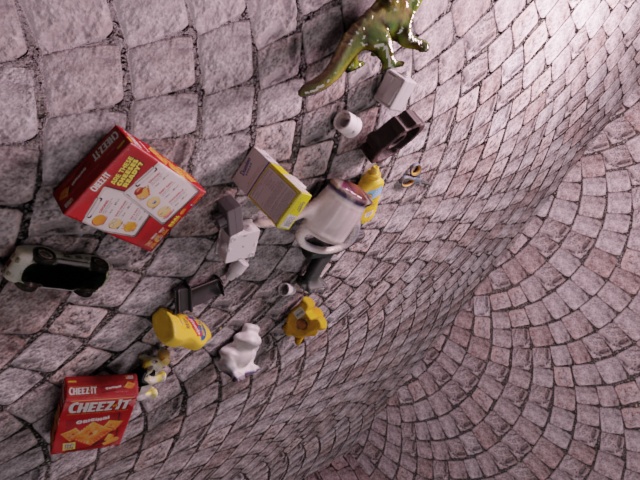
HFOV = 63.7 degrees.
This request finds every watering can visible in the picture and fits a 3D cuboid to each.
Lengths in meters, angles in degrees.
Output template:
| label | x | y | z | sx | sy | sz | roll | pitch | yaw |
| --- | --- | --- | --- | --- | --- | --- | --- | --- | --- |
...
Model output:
| label | x | y | z | sx | sy | sz | roll | pitch | yaw |
| --- | --- | --- | --- | --- | --- | --- | --- | --- | --- |
| watering can | 0.004 | -0.068 | 1.361 | 0.345 | 0.106 | 0.222 | 20 | 109 | -46 |

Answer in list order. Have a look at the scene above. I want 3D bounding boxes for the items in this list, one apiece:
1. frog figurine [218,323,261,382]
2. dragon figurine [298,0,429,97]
| label | x | y | z | sx | sy | sz | roll | pitch | yaw |
| --- | --- | --- | --- | --- | --- | --- | --- | --- | --- |
| frog figurine | -0.244 | 0.331 | 1.568 | 0.138 | 0.122 | 0.159 | -3 | 94 | -39 |
| dragon figurine | 0.107 | -0.459 | 1.032 | 0.415 | 0.123 | 0.237 | -34 | 136 | -27 |
